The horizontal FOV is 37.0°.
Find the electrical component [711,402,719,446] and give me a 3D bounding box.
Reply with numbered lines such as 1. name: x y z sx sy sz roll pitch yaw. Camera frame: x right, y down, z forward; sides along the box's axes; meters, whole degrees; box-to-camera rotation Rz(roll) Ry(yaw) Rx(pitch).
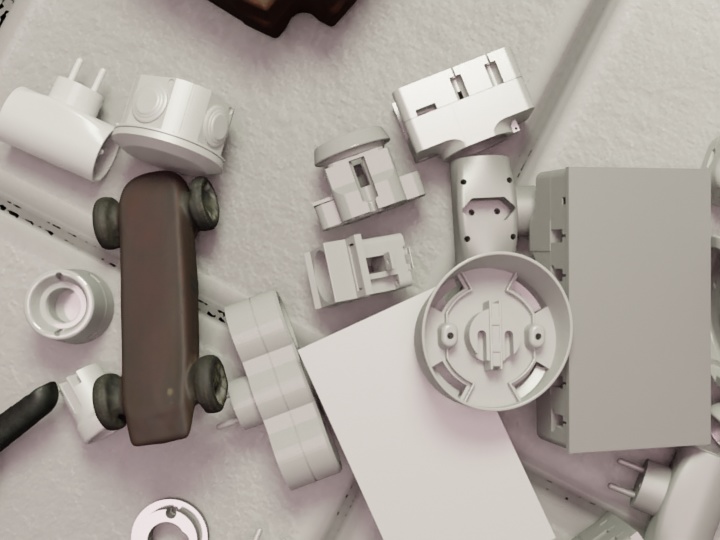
1. electrical component: 0.282 0.099 0.762 0.065 0.044 0.044 -34 86 -6

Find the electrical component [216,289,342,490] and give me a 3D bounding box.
1. electrical component: -0.071 0.090 0.762 0.074 0.052 0.138 -21 85 0

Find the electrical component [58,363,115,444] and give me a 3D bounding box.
1. electrical component: -0.191 0.095 0.771 0.040 0.040 0.046 -33 81 -1

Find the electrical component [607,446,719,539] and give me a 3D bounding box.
1. electrical component: 0.216 0.157 0.757 0.079 0.043 0.077 21 90 10

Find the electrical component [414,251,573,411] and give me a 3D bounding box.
1. electrical component: 0.084 0.042 0.697 0.099 0.064 0.099 1 81 -9

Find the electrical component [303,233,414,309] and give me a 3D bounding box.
1. electrical component: 0.000 0.000 0.760 0.064 0.081 0.042 -9 86 -22

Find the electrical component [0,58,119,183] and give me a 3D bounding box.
1. electrical component: -0.212 -0.115 0.784 0.077 0.043 0.079 24 87 3

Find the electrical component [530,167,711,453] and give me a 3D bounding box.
1. electrical component: 0.178 0.025 0.739 0.105 0.060 0.186 -1 91 -16

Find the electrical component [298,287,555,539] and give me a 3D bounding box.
1. electrical component: 0.045 0.119 0.754 0.105 0.060 0.186 -25 86 -1

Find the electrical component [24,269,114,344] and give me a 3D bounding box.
1. electrical component: -0.210 0.026 0.772 0.055 0.047 0.055 0 86 1

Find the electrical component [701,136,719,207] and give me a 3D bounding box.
1. electrical component: 0.297 -0.065 0.763 0.095 0.059 0.053 20 87 2

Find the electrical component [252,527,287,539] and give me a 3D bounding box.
1. electrical component: -0.077 0.222 0.757 0.077 0.043 0.079 23 87 3

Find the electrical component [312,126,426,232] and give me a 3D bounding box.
1. electrical component: 0.000 -0.067 0.770 0.078 0.058 0.057 -20 89 0

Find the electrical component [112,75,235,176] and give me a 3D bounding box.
1. electrical component: -0.131 -0.101 0.764 0.080 0.080 0.051 15 81 2

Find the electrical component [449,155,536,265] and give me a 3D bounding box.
1. electrical component: 0.106 -0.042 0.773 0.079 0.043 0.077 -3 86 -6

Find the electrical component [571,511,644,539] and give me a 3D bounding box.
1. electrical component: 0.197 0.249 0.727 0.062 0.089 0.150 -36 86 -2

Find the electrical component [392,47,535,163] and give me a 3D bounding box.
1. electrical component: 0.075 -0.114 0.775 0.089 0.050 0.055 -21 85 0

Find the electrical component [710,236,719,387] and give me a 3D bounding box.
1. electrical component: 0.275 0.027 0.736 0.060 0.108 0.108 -7 86 -5
